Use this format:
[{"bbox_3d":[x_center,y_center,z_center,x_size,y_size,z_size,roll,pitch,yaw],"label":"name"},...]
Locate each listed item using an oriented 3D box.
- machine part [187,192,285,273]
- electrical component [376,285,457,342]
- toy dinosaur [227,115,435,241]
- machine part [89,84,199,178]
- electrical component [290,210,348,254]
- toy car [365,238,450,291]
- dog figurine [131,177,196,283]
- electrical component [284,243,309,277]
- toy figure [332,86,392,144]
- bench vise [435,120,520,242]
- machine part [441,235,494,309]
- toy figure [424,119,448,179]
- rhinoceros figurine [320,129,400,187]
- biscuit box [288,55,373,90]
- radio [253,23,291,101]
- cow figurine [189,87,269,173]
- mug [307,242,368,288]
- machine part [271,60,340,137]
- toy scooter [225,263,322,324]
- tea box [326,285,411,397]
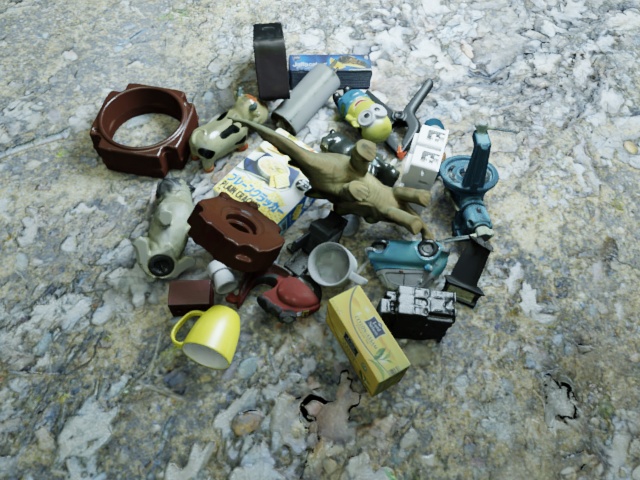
[{"bbox_3d":[-0.149,-0.016,0.974,0.179,0.056,0.179,25,26,-13],"label":"machine part"},{"bbox_3d":[0.170,0.135,0.973,0.134,0.114,0.058,6,55,0],"label":"electrical component"},{"bbox_3d":[0.044,-0.109,1.014,0.471,0.199,0.105,35,72,-22],"label":"toy dinosaur"},{"bbox_3d":[-0.382,-0.244,1.181,0.201,0.087,0.201,10,61,2],"label":"machine part"},{"bbox_3d":[-0.002,-0.003,1.046,0.048,0.074,0.119,35,38,17],"label":"electrical component"},{"bbox_3d":[0.167,0.054,1.030,0.162,0.109,0.103,1,76,7],"label":"toy car"},{"bbox_3d":[-0.305,-0.024,1.069,0.172,0.121,0.191,-47,31,8],"label":"dog figurine"},{"bbox_3d":[-0.040,0.047,1.066,0.094,0.021,0.063,38,65,17],"label":"electrical component"},{"bbox_3d":[0.098,-0.287,1.226,0.082,0.089,0.180,-49,44,9],"label":"toy figure"},{"bbox_3d":[0.303,-0.117,1.067,0.129,0.240,0.224,6,44,5],"label":"bench vise"},{"bbox_3d":[0.286,0.061,1.025,0.084,0.138,0.039,20,20,12],"label":"machine part"},{"bbox_3d":[0.252,-0.202,1.208,0.064,0.057,0.154,-9,58,27],"label":"toy figure"},{"bbox_3d":[0.083,-0.171,1.176,0.190,0.073,0.112,33,53,17],"label":"rhinoceros figurine"},{"bbox_3d":[0.023,-0.410,1.312,0.203,0.062,0.059,-2,58,-5],"label":"biscuit box"},{"bbox_3d":[-0.111,-0.408,1.217,0.073,0.130,0.230,-6,31,-4],"label":"radio"},{"bbox_3d":[-0.197,-0.246,1.168,0.195,0.127,0.085,-36,71,-18],"label":"cow figurine"},{"bbox_3d":[0.042,0.055,1.011,0.110,0.107,0.080,22,88,17],"label":"mug"},{"bbox_3d":[-0.032,-0.319,1.229,0.079,0.079,0.243,34,75,16],"label":"machine part"},{"bbox_3d":[-0.094,0.096,0.993,0.184,0.075,0.135,33,46,17],"label":"toy scooter"},{"bbox_3d":[0.080,0.179,0.953,0.068,0.098,0.170,-24,62,-16],"label":"tea box"}]
